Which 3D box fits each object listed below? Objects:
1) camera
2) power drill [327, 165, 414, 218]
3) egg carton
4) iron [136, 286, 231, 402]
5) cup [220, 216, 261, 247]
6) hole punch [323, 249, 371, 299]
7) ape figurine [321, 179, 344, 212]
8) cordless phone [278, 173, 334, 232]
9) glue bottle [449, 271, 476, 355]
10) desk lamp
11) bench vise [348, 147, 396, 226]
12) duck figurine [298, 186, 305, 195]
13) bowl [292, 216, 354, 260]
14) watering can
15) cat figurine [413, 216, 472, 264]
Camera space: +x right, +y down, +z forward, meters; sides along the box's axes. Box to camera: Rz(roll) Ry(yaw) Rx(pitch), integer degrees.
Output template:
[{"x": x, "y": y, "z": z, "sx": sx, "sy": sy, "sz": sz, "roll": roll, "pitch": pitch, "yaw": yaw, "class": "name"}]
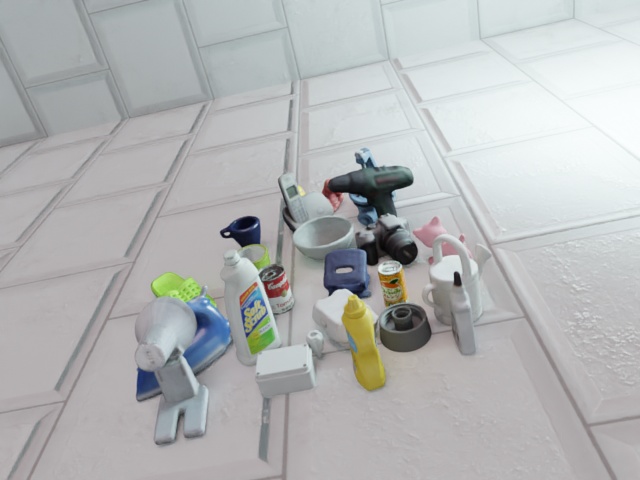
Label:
[{"x": 0.173, "y": 0.004, "z": 1.432, "sx": 0.143, "sy": 0.101, "sz": 0.136, "roll": -20, "pitch": 30, "yaw": -10, "class": "camera"}, {"x": 0.144, "y": -0.099, "z": 1.511, "sx": 0.230, "sy": 0.209, "sz": 0.075, "roll": -21, "pitch": 30, "yaw": -11, "class": "power drill"}, {"x": 0.051, "y": 0.168, "z": 1.236, "sx": 0.107, "sy": 0.069, "sz": 0.149, "roll": -27, "pitch": 32, "yaw": -22, "class": "egg carton"}, {"x": -0.311, "y": 0.216, "z": 1.236, "sx": 0.118, "sy": 0.142, "sz": 0.259, "roll": 14, "pitch": 40, "yaw": 40, "class": "iron"}, {"x": -0.216, "y": -0.005, "z": 1.621, "sx": 0.118, "sy": 0.095, "sz": 0.091, "roll": -15, "pitch": 30, "yaw": -1, "class": "cup"}, {"x": 0.064, "y": 0.082, "z": 1.357, "sx": 0.108, "sy": 0.091, "sz": 0.101, "roll": -6, "pitch": 31, "yaw": 14, "class": "hole punch"}, {"x": 0.033, "y": -0.142, "z": 1.751, "sx": 0.078, "sy": 0.092, "sz": 0.076, "roll": -22, "pitch": 31, "yaw": -14, "class": "ape figurine"}, {"x": -0.046, "y": -0.120, "z": 1.652, "sx": 0.148, "sy": 0.185, "sz": 0.093, "roll": -34, "pitch": 35, "yaw": -31, "class": "cordless phone"}, {"x": 0.270, "y": 0.133, "z": 1.098, "sx": 0.037, "sy": 0.173, "sz": 0.078, "roll": -12, "pitch": 30, "yaw": 4, "class": "glue bottle"}, {"x": -0.291, "y": 0.242, "z": 1.111, "sx": 0.118, "sy": 0.214, "sz": 0.203, "roll": -15, "pitch": 30, "yaw": -1, "class": "desk lamp"}, {"x": 0.141, "y": -0.178, "z": 1.636, "sx": 0.121, "sy": 0.220, "sz": 0.207, "roll": -6, "pitch": 31, "yaw": 14, "class": "bench vise"}, {"x": -0.069, "y": -0.128, "z": 1.777, "sx": 0.078, "sy": 0.086, "sz": 0.104, "roll": -27, "pitch": 32, "yaw": -21, "class": "duck figurine"}, {"x": 0.014, "y": 0.005, "z": 1.525, "sx": 0.167, "sy": 0.075, "sz": 0.167, "roll": -11, "pitch": 30, "yaw": 6, "class": "bowl"}, {"x": 0.279, "y": 0.069, "z": 1.182, "sx": 0.100, "sy": 0.194, "sz": 0.173, "roll": 10, "pitch": 38, "yaw": 36, "class": "watering can"}, {"x": 0.291, "y": 0.001, "z": 1.370, "sx": 0.127, "sy": 0.118, "sz": 0.067, "roll": 11, "pitch": 38, "yaw": 37, "class": "cat figurine"}]
